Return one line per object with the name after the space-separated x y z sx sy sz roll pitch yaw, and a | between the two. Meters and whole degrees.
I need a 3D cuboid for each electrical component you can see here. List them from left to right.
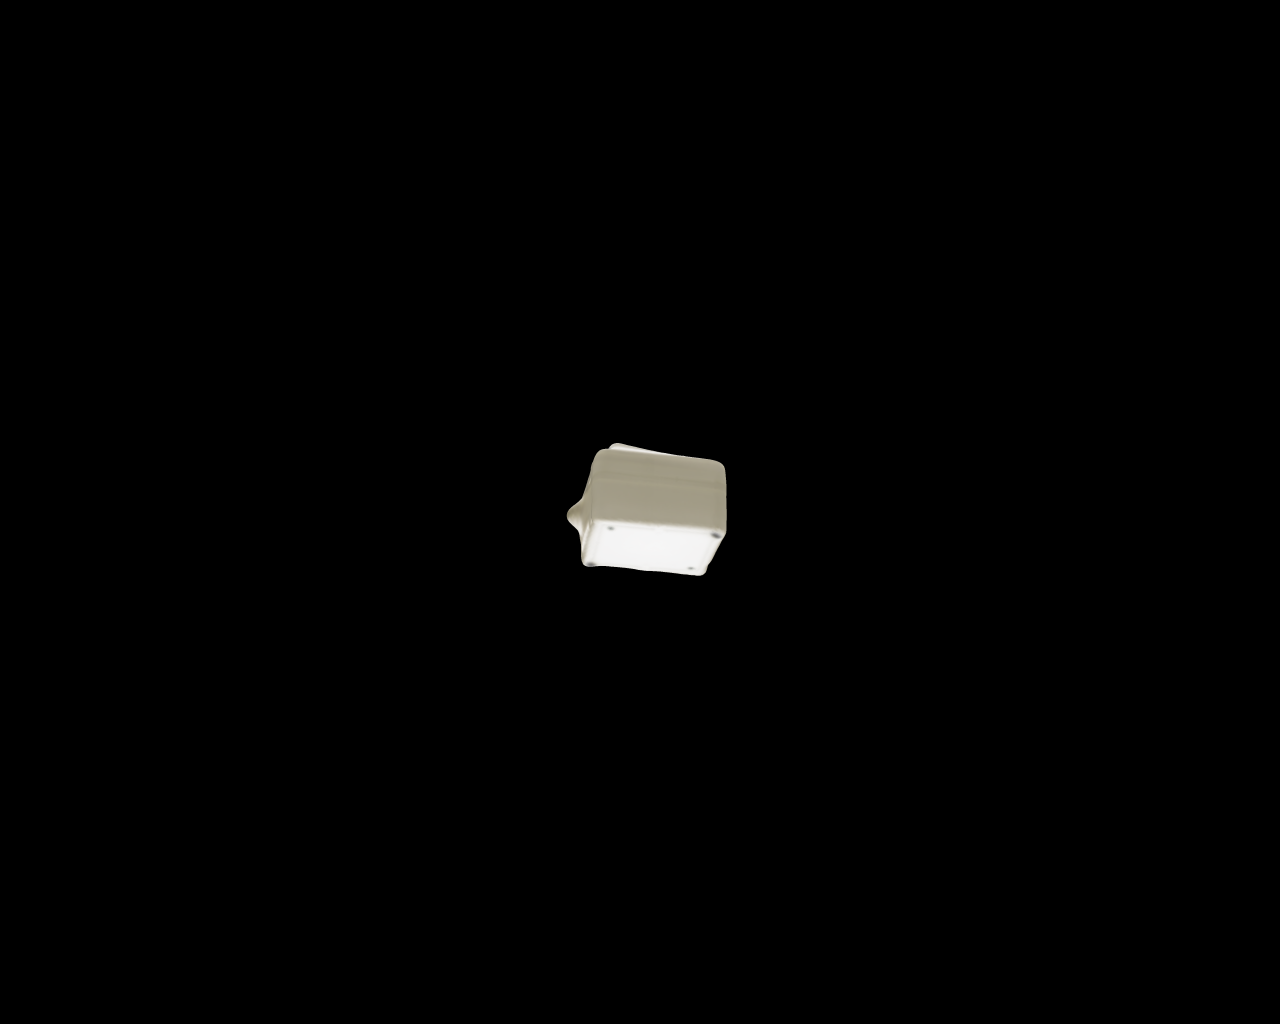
0.001 -0.003 0.650 0.096 0.061 0.061 6 -32 -9 | electrical component
